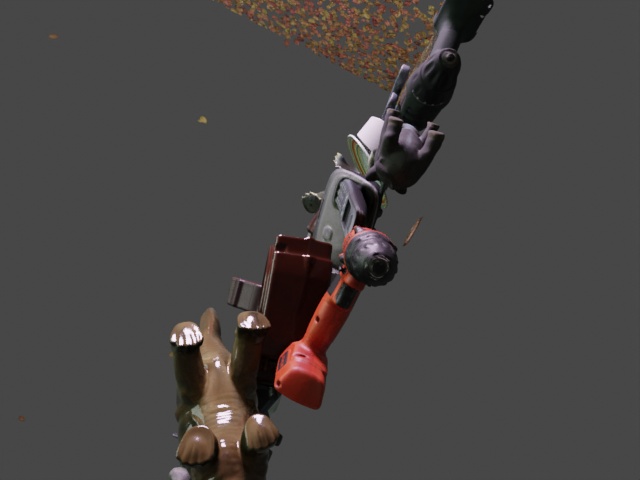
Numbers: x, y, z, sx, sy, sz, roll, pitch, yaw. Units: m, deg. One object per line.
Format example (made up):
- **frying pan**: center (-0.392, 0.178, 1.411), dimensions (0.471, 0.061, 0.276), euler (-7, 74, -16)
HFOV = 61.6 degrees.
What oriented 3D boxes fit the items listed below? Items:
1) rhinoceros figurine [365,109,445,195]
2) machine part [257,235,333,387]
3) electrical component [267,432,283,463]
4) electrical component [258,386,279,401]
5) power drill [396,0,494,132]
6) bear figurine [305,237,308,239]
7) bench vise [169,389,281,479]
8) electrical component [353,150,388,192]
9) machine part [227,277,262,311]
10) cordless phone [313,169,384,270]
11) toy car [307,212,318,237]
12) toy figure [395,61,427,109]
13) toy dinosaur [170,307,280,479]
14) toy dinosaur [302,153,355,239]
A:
- **rhinoceros figurine**: center (0.106, -0.109, 0.705), dimensions (0.190, 0.073, 0.112), euler (-75, 1, -76)
- **machine part**: center (-0.046, 0.104, 0.749), dimensions (0.201, 0.087, 0.201), euler (123, 155, -74)
- **electrical component**: center (-0.086, 0.290, 0.688), dimensions (0.102, 0.045, 0.078), euler (-60, -29, -29)
- **electrical component**: center (-0.092, 0.204, 0.814), dimensions (0.094, 0.063, 0.021), euler (-111, 35, -59)
- **power drill**: center (0.185, -0.269, 0.788), dimensions (0.232, 0.086, 0.207), euler (111, 178, -74)
- **bear figurine**: center (0.025, 0.003, 1.275), dimensions (0.196, 0.132, 0.120), euler (-45, 1, -4)
- **bench vise**: center (-0.155, 0.313, 0.835), dimensions (0.240, 0.129, 0.224), euler (-52, 4, 45)
- **electrical component**: center (0.101, -0.135, 0.971), dimensions (0.119, 0.075, 0.047), euler (-67, -20, -15)
- **machine part**: center (-0.077, 0.114, 0.959), dimensions (0.179, 0.179, 0.056), euler (126, 161, -84)
- **cordless phone**: center (0.041, -0.010, 0.752), dimensions (0.184, 0.089, 0.146), euler (-87, 13, -69)
- **toy car**: center (-0.002, -0.003, 0.923), dimensions (0.202, 0.053, 0.089), euler (-64, 7, 1)
- **toy figure**: center (0.179, -0.253, 0.978), dimensions (0.154, 0.058, 0.064), euler (-58, 5, -7)
- **toy dinosaur**: center (-0.116, 0.181, 0.601), dimensions (0.472, 0.105, 0.198), euler (-107, 23, -59)
- **toy dinosaur**: center (0.028, -0.020, 1.132), dimensions (0.192, 0.131, 0.404), euler (-44, -19, -51)
